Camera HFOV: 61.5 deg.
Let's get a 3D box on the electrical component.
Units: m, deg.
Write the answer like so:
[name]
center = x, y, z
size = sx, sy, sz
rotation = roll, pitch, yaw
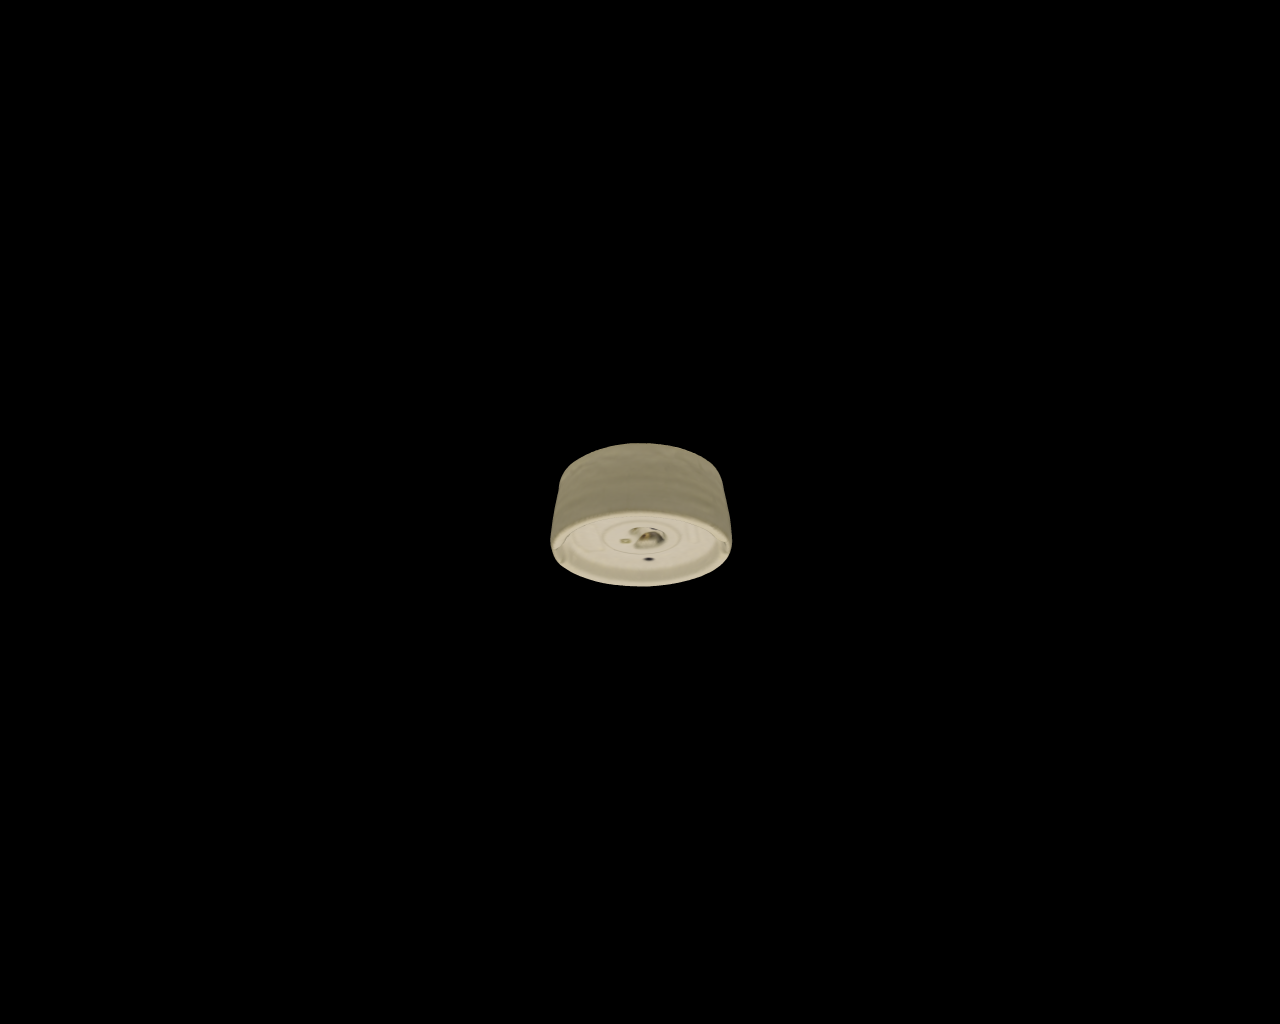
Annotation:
[electrical component]
center = 0.001, -0.003, 0.650
size = 0.108, 0.060, 0.108
rotation = 0, -27, 0
